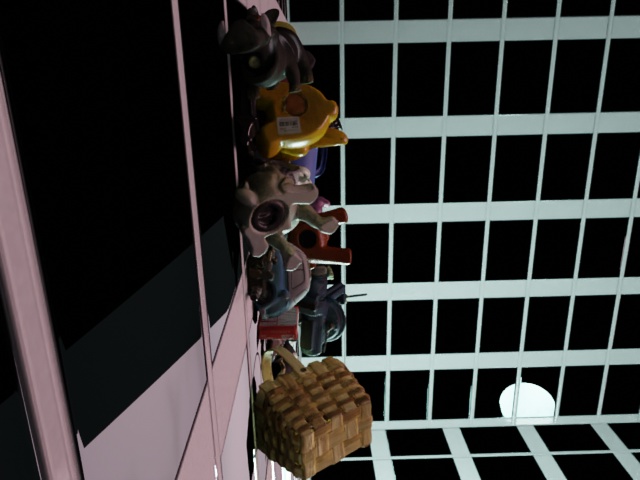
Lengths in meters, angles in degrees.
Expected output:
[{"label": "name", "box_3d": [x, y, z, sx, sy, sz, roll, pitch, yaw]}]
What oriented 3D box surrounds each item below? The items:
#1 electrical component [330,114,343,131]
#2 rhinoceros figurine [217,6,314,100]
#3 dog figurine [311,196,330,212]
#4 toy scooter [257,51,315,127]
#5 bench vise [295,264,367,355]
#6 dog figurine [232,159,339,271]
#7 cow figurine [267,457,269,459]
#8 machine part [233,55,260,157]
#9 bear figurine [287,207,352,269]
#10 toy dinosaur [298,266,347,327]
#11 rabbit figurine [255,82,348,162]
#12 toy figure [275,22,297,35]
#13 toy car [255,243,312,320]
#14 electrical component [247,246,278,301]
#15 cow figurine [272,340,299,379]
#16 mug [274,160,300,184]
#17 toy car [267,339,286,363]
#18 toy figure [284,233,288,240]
[{"label": "electrical component", "box_3d": [-0.039, -0.207, 1.049, 0.134, 0.115, 0.058, -31, 99, -47]}, {"label": "rhinoceros figurine", "box_3d": [-0.064, -0.239, 0.685, 0.190, 0.073, 0.112, -49, 135, -68]}, {"label": "dog figurine", "box_3d": [-0.073, -0.028, 1.334, 0.108, 0.191, 0.219, -9, -128, 54]}, {"label": "toy scooter", "box_3d": [-0.078, -0.263, 1.010, 0.135, 0.075, 0.184, -34, -155, 59]}, {"label": "bench vise", "box_3d": [0.009, 0.147, 1.277, 0.240, 0.129, 0.223, -23, 109, -60]}, {"label": "dog figurine", "box_3d": [-0.085, -0.070, 0.762, 0.191, 0.121, 0.172, 51, -2, 40]}, {"label": "cow figurine", "box_3d": [-0.072, 0.395, 1.130, 0.127, 0.086, 0.194, -81, 170, -60]}, {"label": "machine part", "box_3d": [-0.102, -0.193, 0.762, 0.084, 0.039, 0.138, 45, 45, -84]}, {"label": "bear figurine", "box_3d": [-0.007, -0.004, 1.119, 0.196, 0.132, 0.120, -30, 113, -89]}, {"label": "toy dinosaur", "box_3d": [-0.057, 0.151, 1.495, 0.131, 0.192, 0.405, 69, -17, -1]}, {"label": "rabbit figurine", "box_3d": [-0.041, -0.189, 0.895, 0.173, 0.162, 0.122, 125, -52, -70]}, {"label": "toy figure", "box_3d": [-0.083, -0.373, 1.031, 0.082, 0.089, 0.180, 47, 12, -8]}, {"label": "toy car", "box_3d": [-0.067, 0.063, 0.970, 0.109, 0.103, 0.161, 97, -6, -77]}, {"label": "electrical component", "box_3d": [-0.093, 0.049, 0.869, 0.102, 0.045, 0.078, -94, -179, -81]}, {"label": "cow figurine", "box_3d": [-0.084, 0.244, 1.169, 0.167, 0.068, 0.098, -94, 176, -45]}, {"label": "mug", "box_3d": [-0.083, -0.077, 0.937, 0.109, 0.081, 0.107, -63, 162, -67]}, {"label": "toy car", "box_3d": [-0.090, 0.164, 1.122, 0.202, 0.053, 0.089, -96, -173, -53]}, {"label": "toy figure", "box_3d": [-0.093, 0.012, 1.053, 0.064, 0.058, 0.154, -12, 106, -51]}]
